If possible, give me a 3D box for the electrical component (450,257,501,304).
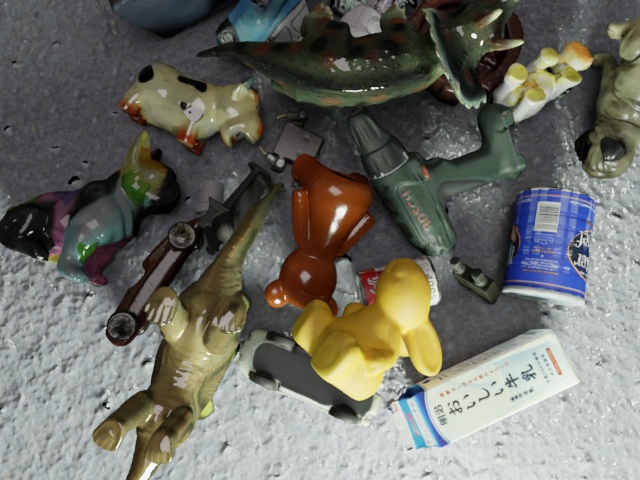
[{"bbox_3d":[0.212,0.057,0.736,0.063,0.094,0.021,33,83,42],"label":"electrical component"}]

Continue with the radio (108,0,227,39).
[{"bbox_3d":[-0.174,-0.379,0.738,0.230,0.131,0.073,-25,83,17],"label":"radio"}]

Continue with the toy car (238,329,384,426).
[{"bbox_3d":[-0.011,0.183,0.722,0.202,0.056,0.073,23,76,1],"label":"toy car"}]

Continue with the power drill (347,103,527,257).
[{"bbox_3d":[0.165,-0.108,0.723,0.207,0.086,0.231,-30,107,-16],"label":"power drill"}]

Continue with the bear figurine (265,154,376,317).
[{"bbox_3d":[-0.001,-0.001,0.732,0.120,0.132,0.195,15,107,-16],"label":"bear figurine"}]

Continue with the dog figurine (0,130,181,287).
[{"bbox_3d":[-0.302,-0.055,0.733,0.192,0.108,0.219,26,78,6],"label":"dog figurine"}]

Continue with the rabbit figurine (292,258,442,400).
[{"bbox_3d":[0.078,0.107,0.649,0.162,0.122,0.173,38,87,-20],"label":"rabbit figurine"}]

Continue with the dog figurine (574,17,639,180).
[{"bbox_3d":[0.429,-0.187,0.724,0.121,0.172,0.190,14,75,13],"label":"dog figurine"}]

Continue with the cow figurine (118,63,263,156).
[{"bbox_3d":[-0.170,-0.190,0.765,0.195,0.085,0.127,26,88,5],"label":"cow figurine"}]

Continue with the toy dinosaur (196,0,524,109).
[{"bbox_3d":[0.045,-0.215,0.652,0.405,0.192,0.131,-10,118,1],"label":"toy dinosaur"}]

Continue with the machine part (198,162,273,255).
[{"bbox_3d":[-0.115,-0.048,0.739,0.039,0.084,0.139,22,57,24],"label":"machine part"}]

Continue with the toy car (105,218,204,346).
[{"bbox_3d":[-0.220,0.051,0.722,0.053,0.089,0.202,31,84,0],"label":"toy car"}]

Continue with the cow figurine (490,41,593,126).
[{"bbox_3d":[0.316,-0.220,0.772,0.167,0.098,0.068,-30,77,-23],"label":"cow figurine"}]

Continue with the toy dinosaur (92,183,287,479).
[{"bbox_3d":[-0.144,0.111,0.658,0.105,0.198,0.471,26,76,3],"label":"toy dinosaur"}]

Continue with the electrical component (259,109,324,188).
[{"bbox_3d":[-0.039,-0.136,0.773,0.078,0.045,0.102,30,83,5],"label":"electrical component"}]

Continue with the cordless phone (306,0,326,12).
[{"bbox_3d":[-0.008,-0.375,0.759,0.089,0.146,0.184,-7,87,-14],"label":"cordless phone"}]

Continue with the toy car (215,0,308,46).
[{"bbox_3d":[-0.069,-0.310,0.759,0.103,0.162,0.109,39,50,-23],"label":"toy car"}]

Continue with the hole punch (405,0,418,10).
[{"bbox_3d":[0.136,-0.431,0.804,0.142,0.092,0.116,49,121,2],"label":"hole punch"}]

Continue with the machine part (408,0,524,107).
[{"bbox_3d":[0.204,-0.286,0.791,0.179,0.056,0.179,0,81,-1],"label":"machine part"}]
